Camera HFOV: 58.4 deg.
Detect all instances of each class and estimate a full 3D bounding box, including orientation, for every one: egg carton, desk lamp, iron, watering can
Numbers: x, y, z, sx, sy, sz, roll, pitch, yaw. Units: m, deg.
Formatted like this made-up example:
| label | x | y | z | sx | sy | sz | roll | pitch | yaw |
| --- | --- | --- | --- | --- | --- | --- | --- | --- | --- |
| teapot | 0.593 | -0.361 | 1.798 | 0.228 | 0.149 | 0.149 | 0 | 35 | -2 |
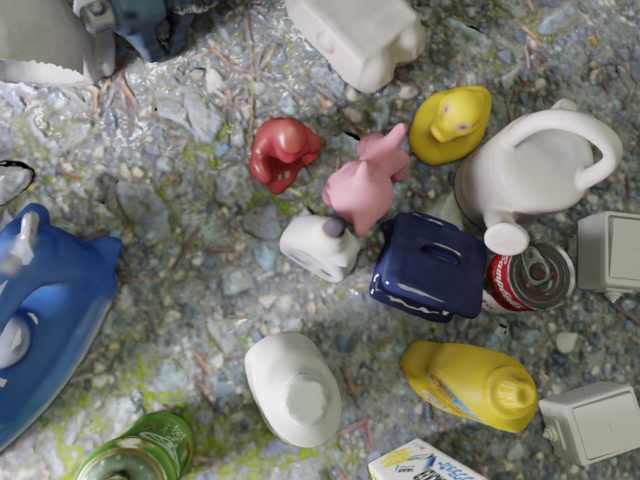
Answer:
| label | x | y | z | sx | sy | sz | roll | pitch | yaw |
| --- | --- | --- | --- | --- | --- | --- | --- | --- | --- |
| egg carton | 0.038 | -0.237 | 0.624 | 0.107 | 0.069 | 0.150 | -43 | 89 | -12 |
| desk lamp | -0.259 | -0.211 | 0.505 | 0.118 | 0.213 | 0.203 | 0 | 81 | -8 |
| iron | -0.276 | 0.092 | 0.490 | 0.118 | 0.141 | 0.258 | 23 | 78 | -3 |
| watering can | 0.211 | -0.065 | 0.557 | 0.101 | 0.194 | 0.173 | 9 | 80 | -6 |

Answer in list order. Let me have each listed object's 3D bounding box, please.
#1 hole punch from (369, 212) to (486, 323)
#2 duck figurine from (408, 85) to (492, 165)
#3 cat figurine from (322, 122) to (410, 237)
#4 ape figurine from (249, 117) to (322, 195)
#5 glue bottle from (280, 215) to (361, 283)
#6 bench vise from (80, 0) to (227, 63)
| label | x | y | z | sx | sy | sz | roll | pitch | yaw |
| --- | --- | --- | --- | --- | --- | --- | --- | --- | --- |
| hole punch | 0.111 | 0.024 | 0.581 | 0.108 | 0.091 | 0.101 | 19 | 79 | -4 |
| duck figurine | 0.149 | -0.134 | 0.615 | 0.105 | 0.086 | 0.077 | -41 | 88 | -12 |
| cat figurine | 0.050 | -0.063 | 0.573 | 0.067 | 0.117 | 0.128 | 34 | 78 | -1 |
| ape figurine | -0.035 | -0.095 | 0.580 | 0.078 | 0.092 | 0.076 | -11 | 82 | -9 |
| glue bottle | 0.005 | 0.002 | 0.528 | 0.078 | 0.173 | 0.037 | 33 | 78 | -1 |
| bench vise | -0.123 | -0.261 | 0.529 | 0.121 | 0.219 | 0.207 | 34 | 78 | -1 |
